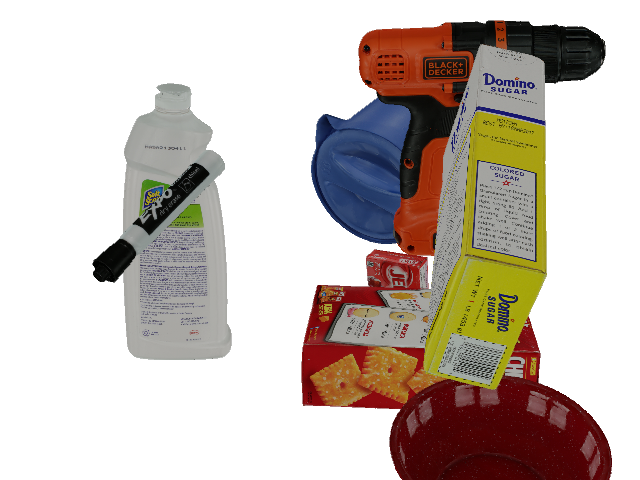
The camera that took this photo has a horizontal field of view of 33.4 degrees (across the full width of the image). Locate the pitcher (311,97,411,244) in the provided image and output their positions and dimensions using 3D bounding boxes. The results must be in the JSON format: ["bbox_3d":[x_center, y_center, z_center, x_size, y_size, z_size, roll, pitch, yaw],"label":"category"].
[{"bbox_3d":[0.113,-0.103,1.136,0.145,0.149,0.242,13,39,31],"label":"pitcher"}]

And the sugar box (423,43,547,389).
[{"bbox_3d":[0.091,-0.018,0.577,0.048,0.176,0.093,14,-44,1],"label":"sugar box"}]

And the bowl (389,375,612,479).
[{"bbox_3d":[0.132,0.171,0.797,0.162,0.055,0.162,-1,34,0],"label":"bowl"}]

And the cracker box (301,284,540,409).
[{"bbox_3d":[0.094,0.104,1.036,0.214,0.072,0.164,2,17,4],"label":"cracker box"}]

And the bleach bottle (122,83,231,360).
[{"bbox_3d":[-0.127,-0.016,0.967,0.102,0.251,0.068,0,23,-11],"label":"bleach bottle"}]

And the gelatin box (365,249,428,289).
[{"bbox_3d":[0.097,0.059,1.340,0.073,0.089,0.030,10,31,26],"label":"gelatin box"}]

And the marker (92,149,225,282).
[{"bbox_3d":[-0.105,-0.016,0.695,0.020,0.020,0.121,0,40,46],"label":"marker"}]

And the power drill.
[{"bbox_3d":[0.125,-0.080,0.838,0.184,0.188,0.057,1,27,8],"label":"power drill"}]
